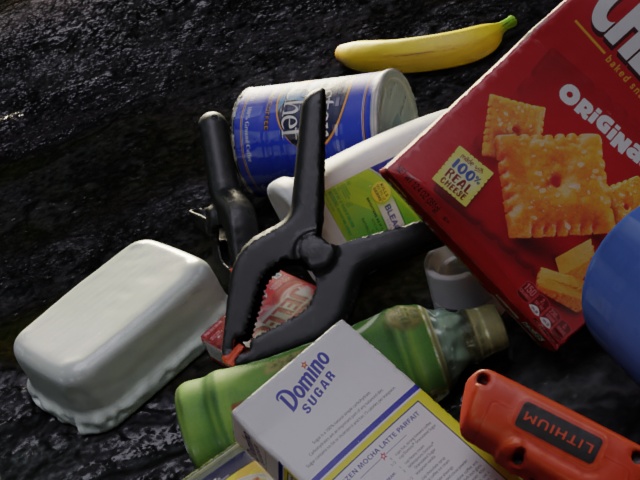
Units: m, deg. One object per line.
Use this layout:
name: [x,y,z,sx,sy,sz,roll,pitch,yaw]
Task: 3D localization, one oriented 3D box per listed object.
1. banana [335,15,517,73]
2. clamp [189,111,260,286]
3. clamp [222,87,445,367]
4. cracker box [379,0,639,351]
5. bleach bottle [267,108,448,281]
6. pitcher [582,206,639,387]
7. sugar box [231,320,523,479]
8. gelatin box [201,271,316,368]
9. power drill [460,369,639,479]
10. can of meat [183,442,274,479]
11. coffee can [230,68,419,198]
banana: [0.101,-0.194,1.095,0.198,0.037,0.069,-4,20,22]
clamp: [-0.079,-0.027,0.901,0.039,0.120,0.172,-11,35,-18]
clamp: [-0.005,0.001,0.766,0.210,0.036,0.165,-45,72,-3]
cracker box: [0.171,-0.058,0.698,0.214,0.164,0.072,-43,2,2]
bleach bottle: [0.089,-0.061,0.857,0.250,0.102,0.068,-31,14,-13]
pitcher: [0.235,0.081,0.528,0.149,0.145,0.243,-35,35,-2]
sugar box: [0.041,0.135,0.605,0.093,0.048,0.176,-38,62,-24]
gelatin box: [-0.035,0.067,0.813,0.089,0.030,0.073,-41,40,-25]
power drill: [0.067,0.162,0.525,0.184,0.057,0.187,26,70,14]
can of meat: [-0.049,0.180,0.644,0.102,0.057,0.084,-33,38,-17]
coffee can: [0.006,-0.092,0.945,0.140,0.103,0.102,-3,38,26]
